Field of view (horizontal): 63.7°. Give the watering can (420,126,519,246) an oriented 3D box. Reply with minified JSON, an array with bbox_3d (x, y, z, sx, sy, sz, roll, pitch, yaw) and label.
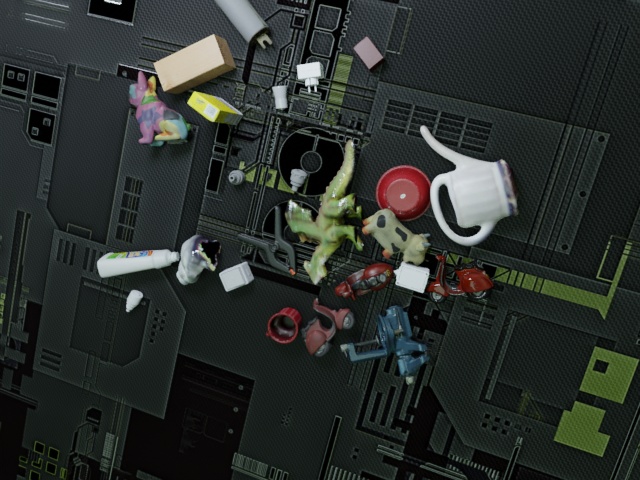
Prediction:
[{"bbox_3d":[0.400,-0.159,1.376,0.223,0.105,0.346,-14,94,13],"label":"watering can"}]

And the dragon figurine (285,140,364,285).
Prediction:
[{"bbox_3d":[0.005,-0.075,1.485,0.242,0.123,0.408,-1,96,21],"label":"dragon figurine"}]

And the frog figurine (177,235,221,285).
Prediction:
[{"bbox_3d":[-0.397,0.063,1.586,0.158,0.121,0.140,-26,59,24],"label":"frog figurine"}]
